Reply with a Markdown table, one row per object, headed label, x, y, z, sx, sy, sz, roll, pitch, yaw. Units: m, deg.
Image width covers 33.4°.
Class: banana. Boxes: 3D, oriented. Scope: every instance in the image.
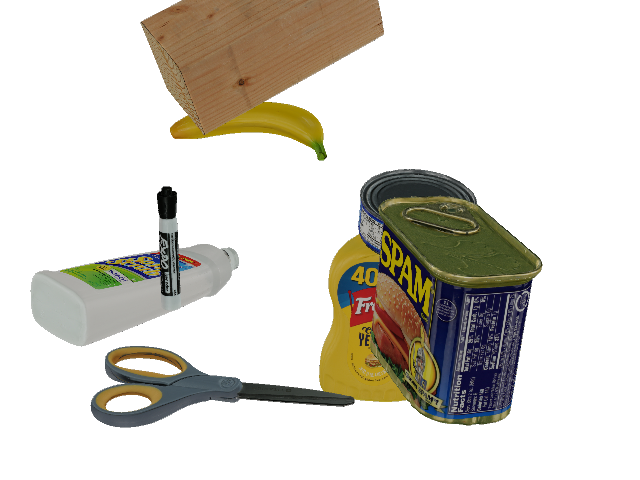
| label | x | y | z | sx | sy | sz | roll | pitch | yaw |
| --- | --- | --- | --- | --- | --- | --- | --- | --- | --- |
| banana | -0.078 | -0.137 | 1.256 | 0.198 | 0.037 | 0.069 | 8 | 40 | 18 |

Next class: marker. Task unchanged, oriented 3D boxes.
| label | x | y | z | sx | sy | sz | roll | pitch | yaw |
| --- | --- | --- | --- | --- | --- | --- | --- | --- | --- |
| marker | -0.142 | 0.008 | 1.001 | 0.020 | 0.121 | 0.020 | 1 | 22 | 0 |

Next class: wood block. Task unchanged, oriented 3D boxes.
| label | x | y | z | sx | sy | sz | roll | pitch | yaw |
| --- | --- | --- | --- | --- | --- | --- | --- | --- | --- |
| wood block | -0.053 | -0.203 | 1.025 | 0.206 | 0.090 | 0.091 | -31 | -38 | -11 |

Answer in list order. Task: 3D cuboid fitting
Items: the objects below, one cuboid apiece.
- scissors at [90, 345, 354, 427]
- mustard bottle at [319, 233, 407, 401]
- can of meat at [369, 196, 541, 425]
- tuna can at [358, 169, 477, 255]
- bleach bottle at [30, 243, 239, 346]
| label | x | y | z | sx | sy | sz | roll | pitch | yaw |
| --- | --- | --- | --- | --- | --- | --- | --- | --- | --- |
| scissors | -0.085 | 0.121 | 0.802 | 0.202 | 0.016 | 0.096 | 12 | 34 | 23 |
| mustard bottle | 0.054 | 0.051 | 0.982 | 0.096 | 0.192 | 0.058 | 5 | 17 | -1 |
| can of meat | 0.064 | 0.034 | 0.547 | 0.057 | 0.084 | 0.102 | -3 | 24 | -17 |
| tuna can | 0.071 | -0.018 | 0.787 | 0.086 | 0.034 | 0.086 | 2 | 32 | -2 |
| bleach bottle | -0.198 | 0.047 | 1.221 | 0.103 | 0.068 | 0.250 | 22 | 27 | 36 |
